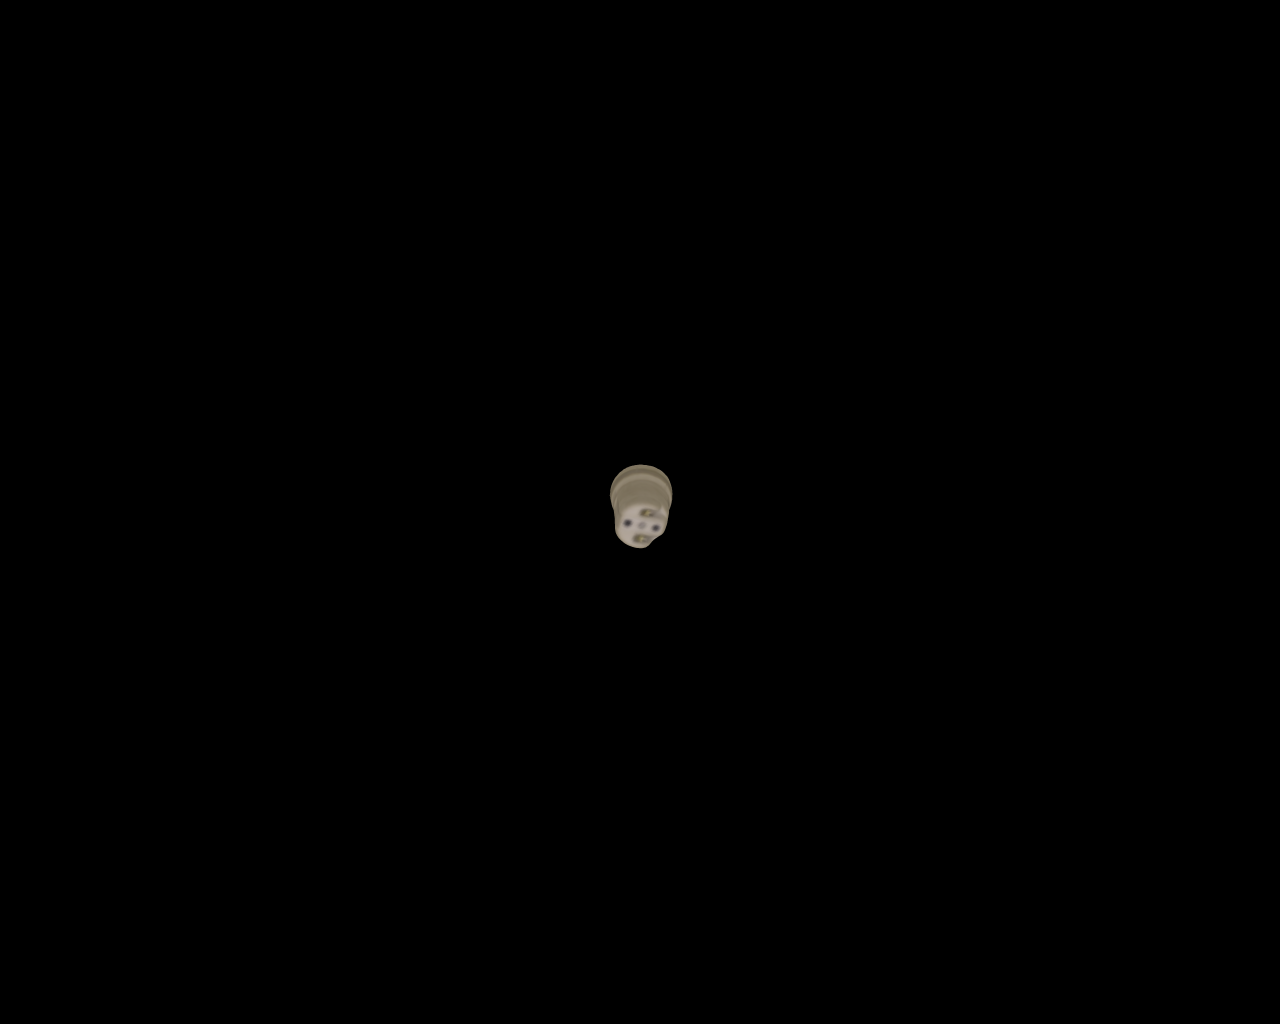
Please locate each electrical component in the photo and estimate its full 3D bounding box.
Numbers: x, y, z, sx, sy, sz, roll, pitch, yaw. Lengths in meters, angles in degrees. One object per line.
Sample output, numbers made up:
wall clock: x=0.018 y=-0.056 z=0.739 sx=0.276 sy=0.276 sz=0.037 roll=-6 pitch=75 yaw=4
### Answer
electrical component: x=0.001 y=-0.003 z=0.650 sx=0.040 sy=0.040 sz=0.046 roll=0 pitch=29 yaw=0
